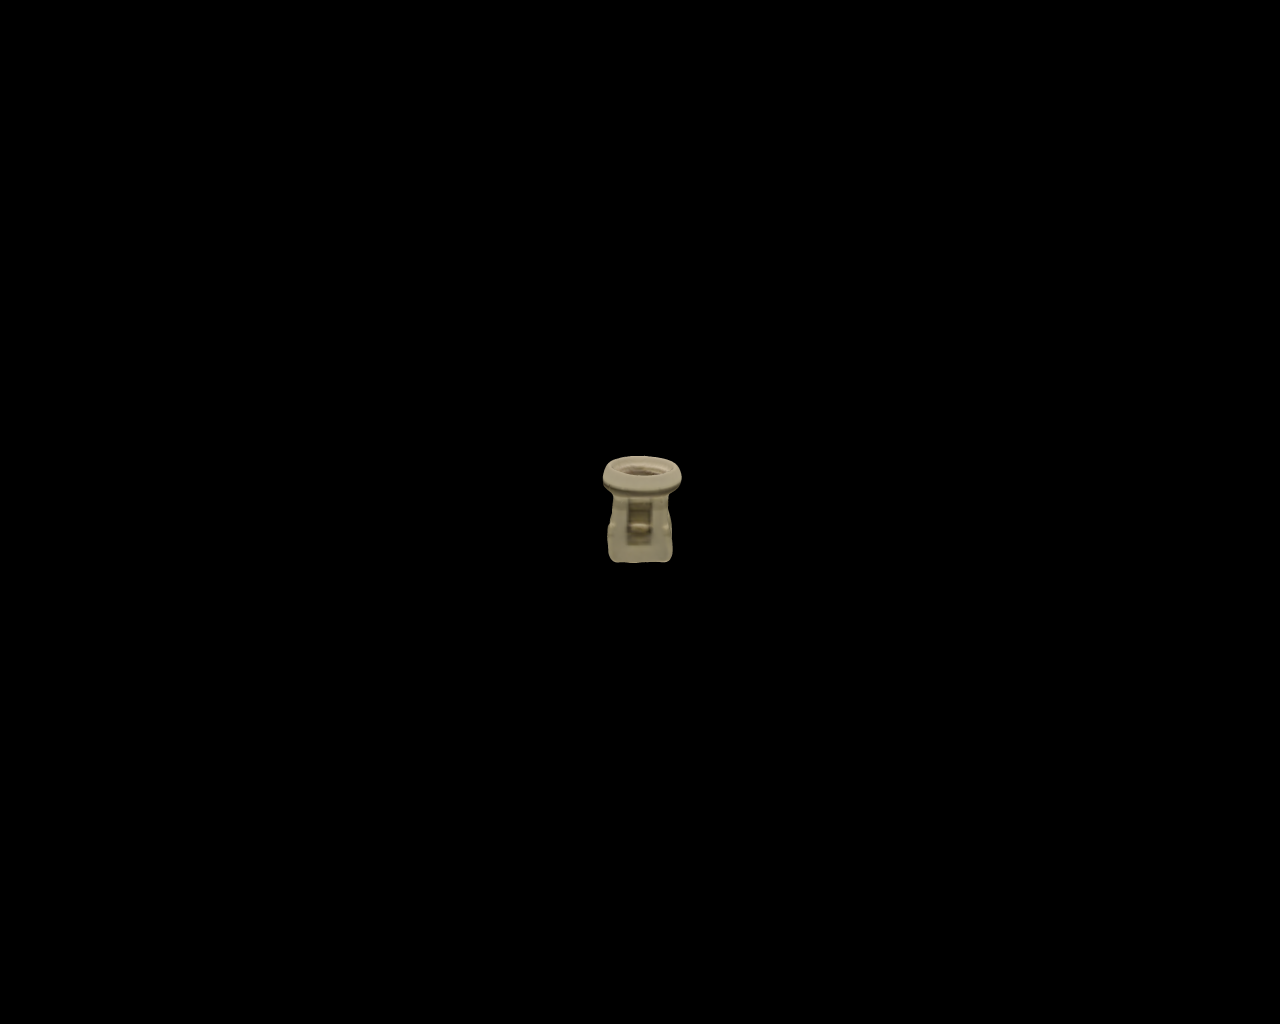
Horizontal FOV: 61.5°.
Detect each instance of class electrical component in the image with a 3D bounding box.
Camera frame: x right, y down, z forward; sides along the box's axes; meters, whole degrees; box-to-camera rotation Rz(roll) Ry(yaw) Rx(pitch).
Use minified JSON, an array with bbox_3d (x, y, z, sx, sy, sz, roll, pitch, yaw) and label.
[{"bbox_3d":[0.001,-0.003,0.650,0.048,0.055,0.066,0,17,0],"label":"electrical component"}]
